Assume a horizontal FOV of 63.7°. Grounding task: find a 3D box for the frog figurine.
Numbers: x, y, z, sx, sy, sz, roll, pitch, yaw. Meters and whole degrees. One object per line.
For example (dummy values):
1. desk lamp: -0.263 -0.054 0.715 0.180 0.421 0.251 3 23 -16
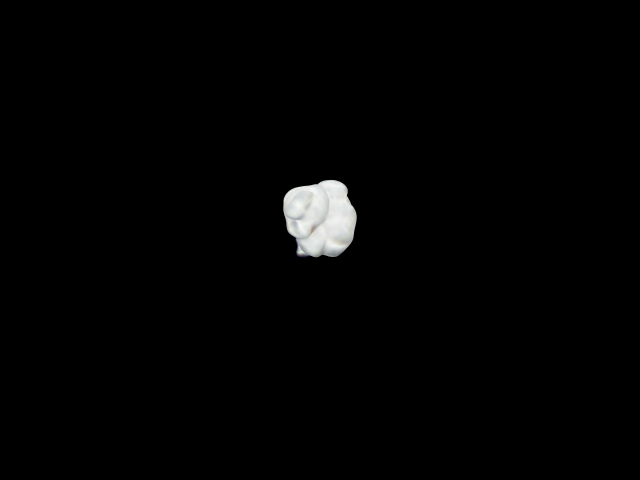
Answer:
1. frog figurine: 0.003 -0.043 0.850 0.123 0.139 0.157 27 -19 10
